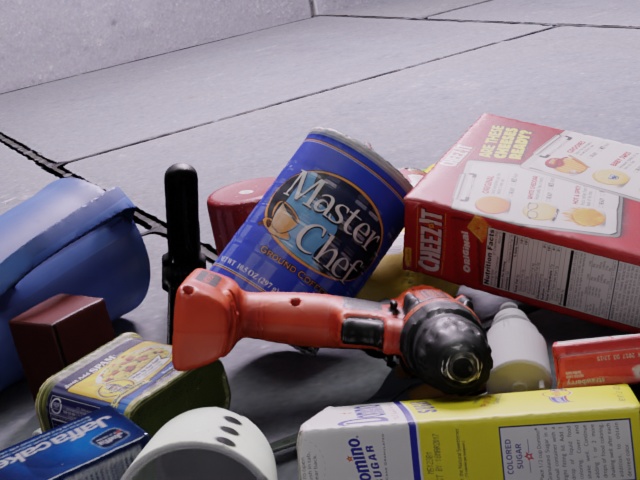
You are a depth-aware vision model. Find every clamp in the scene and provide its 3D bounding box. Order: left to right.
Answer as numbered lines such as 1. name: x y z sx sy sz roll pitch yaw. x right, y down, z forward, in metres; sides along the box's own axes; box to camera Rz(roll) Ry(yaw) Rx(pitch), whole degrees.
1. clamp: -0.110 0.036 0.863 0.036 0.164 0.210 0 -7 -6

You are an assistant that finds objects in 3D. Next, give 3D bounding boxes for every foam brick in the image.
1. foam brick: -0.185 0.085 0.787 0.053 0.078 0.051 3 24 37

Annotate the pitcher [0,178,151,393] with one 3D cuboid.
1. pitcher: -0.253 0.047 0.848 0.145 0.149 0.242 12 30 27

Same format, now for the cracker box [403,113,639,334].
1. cracker box: 0.189 -0.013 0.780 0.214 0.072 0.164 15 34 24

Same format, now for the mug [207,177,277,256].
1. mug: -0.056 -0.013 0.999 0.093 0.081 0.117 -6 19 14

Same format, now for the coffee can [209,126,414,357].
1. coffee can: -0.005 0.001 0.797 0.140 0.102 0.103 -54 32 -11

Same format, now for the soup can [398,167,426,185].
1. soup can: 0.086 -0.021 0.964 0.068 0.068 0.102 -11 18 -1

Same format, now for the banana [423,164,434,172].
1. banana: 0.091 -0.041 1.081 0.070 0.037 0.197 -27 3 37

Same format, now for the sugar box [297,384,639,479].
1. sugar box: 0.082 0.109 0.579 0.176 0.048 0.093 -4 -2 12

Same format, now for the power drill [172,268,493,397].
1. power drill: 0.006 0.057 0.657 0.187 0.057 0.184 5 3 -2

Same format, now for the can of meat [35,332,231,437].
1. can of meat: -0.122 0.108 0.716 0.084 0.057 0.101 6 25 37

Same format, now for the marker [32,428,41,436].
1. marker: -0.154 0.117 0.767 0.020 0.020 0.120 4 23 38

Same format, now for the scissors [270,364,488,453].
1. scissors: 0.025 0.108 0.697 0.201 0.016 0.096 -11 16 -3

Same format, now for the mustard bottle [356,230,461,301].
1. mustard bottle: 0.021 0.022 0.886 0.192 0.058 0.096 2 35 35

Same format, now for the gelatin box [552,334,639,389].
1. gelatin box: 0.179 0.073 0.643 0.073 0.030 0.089 -7 -6 12

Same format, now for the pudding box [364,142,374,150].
1. pudding box: 0.012 -0.058 1.128 0.113 0.039 0.090 -26 17 6
